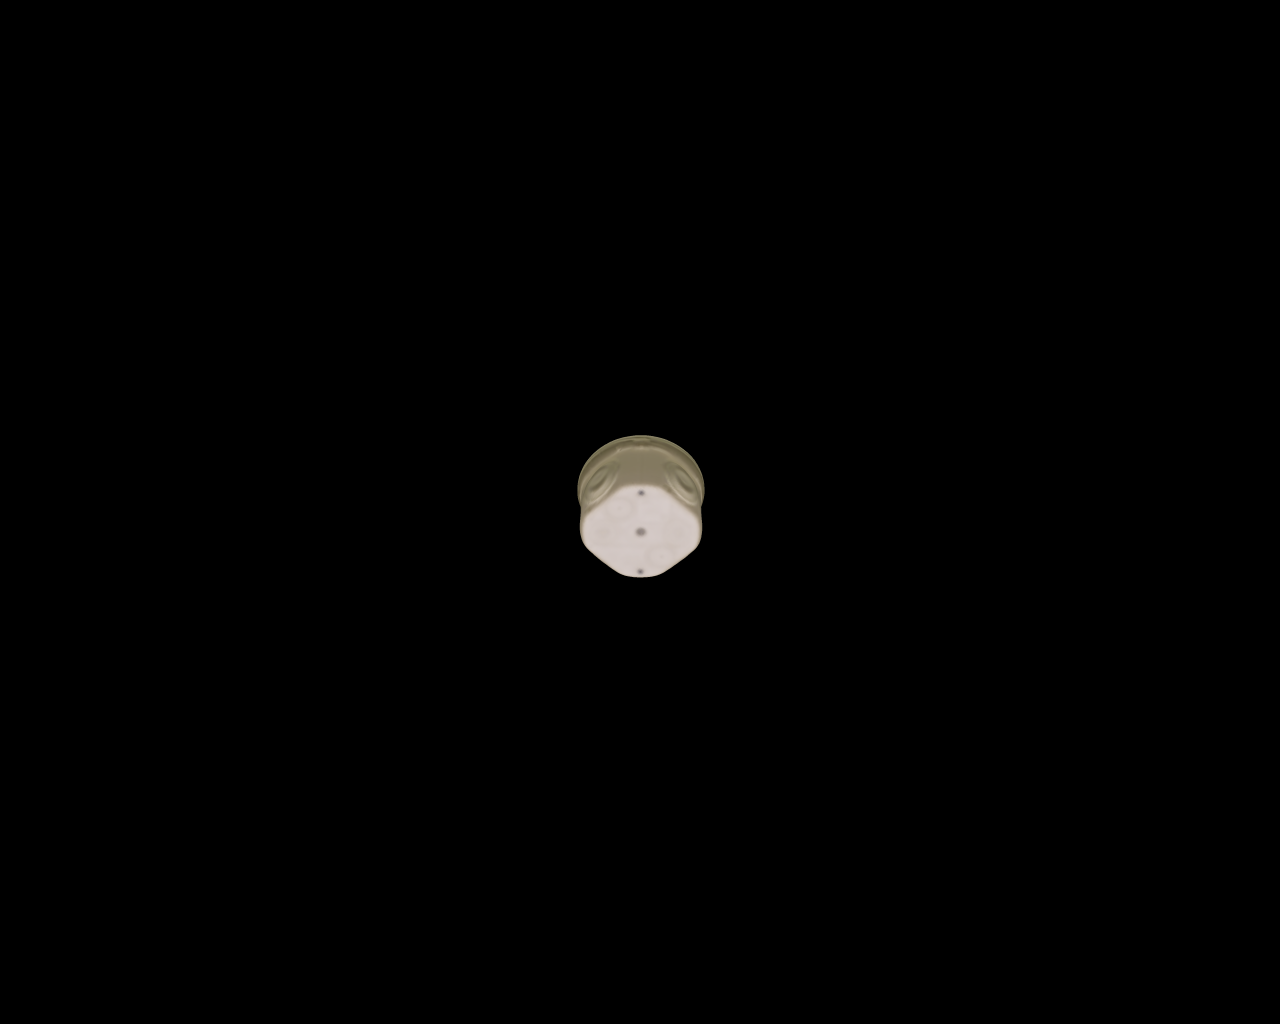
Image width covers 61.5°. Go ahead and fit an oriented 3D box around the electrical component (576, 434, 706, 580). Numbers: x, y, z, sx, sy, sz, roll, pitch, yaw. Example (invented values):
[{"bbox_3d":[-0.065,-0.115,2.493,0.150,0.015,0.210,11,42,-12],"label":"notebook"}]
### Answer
[{"bbox_3d":[0.001,-0.003,0.650,0.080,0.080,0.051,0,36,0],"label":"electrical component"}]
